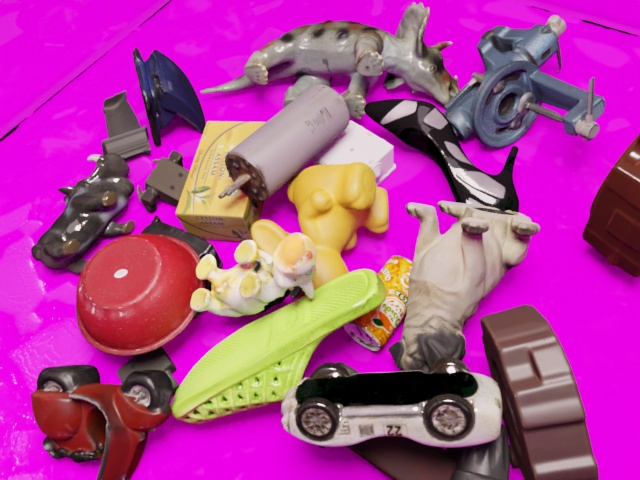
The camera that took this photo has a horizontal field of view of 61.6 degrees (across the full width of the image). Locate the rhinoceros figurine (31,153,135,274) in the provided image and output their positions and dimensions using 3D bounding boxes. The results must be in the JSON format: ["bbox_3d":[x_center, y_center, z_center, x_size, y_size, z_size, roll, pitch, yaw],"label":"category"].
[{"bbox_3d":[-0.325,-0.039,0.762,0.112,0.073,0.190,10,61,26],"label":"rhinoceros figurine"}]

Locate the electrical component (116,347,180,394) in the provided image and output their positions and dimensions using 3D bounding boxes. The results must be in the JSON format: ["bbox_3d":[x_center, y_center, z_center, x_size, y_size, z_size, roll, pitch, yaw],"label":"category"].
[{"bbox_3d":[-0.210,0.158,0.644,0.063,0.021,0.094,-38,59,-14],"label":"electrical component"}]

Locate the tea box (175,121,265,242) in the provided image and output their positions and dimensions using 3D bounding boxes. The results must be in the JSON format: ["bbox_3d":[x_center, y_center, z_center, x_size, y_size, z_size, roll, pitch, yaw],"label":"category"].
[{"bbox_3d":[-0.128,-0.085,0.759,0.098,0.068,0.169,2,57,10],"label":"tea box"}]

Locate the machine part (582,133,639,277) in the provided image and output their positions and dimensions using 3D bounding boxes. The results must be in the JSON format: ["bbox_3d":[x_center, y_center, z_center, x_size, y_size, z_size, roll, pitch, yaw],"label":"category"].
[{"bbox_3d":[0.397,-0.069,0.592,0.201,0.200,0.087,-34,57,-13],"label":"machine part"}]

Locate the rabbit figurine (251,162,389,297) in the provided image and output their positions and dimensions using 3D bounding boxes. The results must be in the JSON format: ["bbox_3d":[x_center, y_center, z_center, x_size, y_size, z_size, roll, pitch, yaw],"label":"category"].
[{"bbox_3d":[-0.001,-0.002,0.665,0.163,0.121,0.173,3,77,13],"label":"rabbit figurine"}]

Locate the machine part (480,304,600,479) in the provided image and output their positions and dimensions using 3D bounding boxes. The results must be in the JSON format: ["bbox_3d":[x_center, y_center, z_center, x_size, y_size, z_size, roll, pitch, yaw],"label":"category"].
[{"bbox_3d":[0.196,0.148,0.497,0.056,0.179,0.179,-14,57,8],"label":"machine part"}]

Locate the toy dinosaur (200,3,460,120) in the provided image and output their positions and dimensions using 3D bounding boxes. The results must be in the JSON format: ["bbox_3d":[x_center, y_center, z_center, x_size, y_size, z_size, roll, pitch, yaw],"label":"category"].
[{"bbox_3d":[0.018,-0.286,0.843,0.405,0.131,0.192,10,48,19],"label":"toy dinosaur"}]

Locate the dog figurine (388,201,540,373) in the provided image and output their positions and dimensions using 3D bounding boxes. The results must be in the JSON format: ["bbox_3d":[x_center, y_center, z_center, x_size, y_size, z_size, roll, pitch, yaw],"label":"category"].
[{"bbox_3d":[0.163,0.059,0.610,0.172,0.190,0.121,-2,16,-28],"label":"dog figurine"}]

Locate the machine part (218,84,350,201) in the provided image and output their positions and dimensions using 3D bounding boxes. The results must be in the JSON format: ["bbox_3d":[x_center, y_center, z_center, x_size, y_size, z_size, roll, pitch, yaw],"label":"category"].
[{"bbox_3d":[-0.039,-0.129,0.701,0.079,0.079,0.243,33,60,25],"label":"machine part"}]

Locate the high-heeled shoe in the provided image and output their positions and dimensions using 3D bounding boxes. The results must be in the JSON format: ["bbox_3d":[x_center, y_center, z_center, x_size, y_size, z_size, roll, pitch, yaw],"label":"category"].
[{"bbox_3d":[0.149,-0.095,0.720,0.249,0.086,0.145,23,76,20],"label":"high-heeled shoe"}]

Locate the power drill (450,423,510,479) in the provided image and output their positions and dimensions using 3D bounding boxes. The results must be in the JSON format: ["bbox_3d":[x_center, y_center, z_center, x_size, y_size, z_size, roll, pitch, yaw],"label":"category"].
[{"bbox_3d":[0.064,0.258,0.460,0.207,0.086,0.232,11,67,-10],"label":"power drill"}]

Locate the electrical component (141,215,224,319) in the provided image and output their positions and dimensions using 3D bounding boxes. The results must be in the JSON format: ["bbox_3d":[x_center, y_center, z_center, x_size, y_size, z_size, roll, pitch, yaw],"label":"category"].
[{"bbox_3d":[-0.193,0.044,0.694,0.134,0.058,0.115,24,66,22],"label":"electrical component"}]

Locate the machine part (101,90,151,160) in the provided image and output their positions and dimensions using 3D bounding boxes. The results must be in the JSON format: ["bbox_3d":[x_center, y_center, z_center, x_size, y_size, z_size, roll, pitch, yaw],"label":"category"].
[{"bbox_3d":[-0.319,-0.180,0.866,0.084,0.039,0.139,-23,59,-1],"label":"machine part"}]

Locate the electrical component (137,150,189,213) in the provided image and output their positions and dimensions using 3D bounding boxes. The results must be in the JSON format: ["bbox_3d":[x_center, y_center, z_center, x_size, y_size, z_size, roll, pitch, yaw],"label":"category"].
[{"bbox_3d":[-0.223,-0.086,0.790,0.078,0.045,0.102,24,63,-11],"label":"electrical component"}]

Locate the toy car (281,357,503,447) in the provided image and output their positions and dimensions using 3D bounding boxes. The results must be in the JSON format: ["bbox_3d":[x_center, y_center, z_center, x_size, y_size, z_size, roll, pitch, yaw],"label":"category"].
[{"bbox_3d":[0.062,0.151,0.494,0.202,0.056,0.073,-6,18,15],"label":"toy car"}]

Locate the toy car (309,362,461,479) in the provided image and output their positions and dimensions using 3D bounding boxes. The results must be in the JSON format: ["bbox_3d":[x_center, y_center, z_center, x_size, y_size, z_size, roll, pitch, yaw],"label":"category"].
[{"bbox_3d":[0.067,0.207,0.554,0.202,0.053,0.089,29,76,19],"label":"toy car"}]

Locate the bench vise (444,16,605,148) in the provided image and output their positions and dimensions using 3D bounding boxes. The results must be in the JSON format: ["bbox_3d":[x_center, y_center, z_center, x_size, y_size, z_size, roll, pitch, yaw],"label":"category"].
[{"bbox_3d":[0.291,-0.203,0.729,0.224,0.128,0.241,-36,41,-5],"label":"bench vise"}]

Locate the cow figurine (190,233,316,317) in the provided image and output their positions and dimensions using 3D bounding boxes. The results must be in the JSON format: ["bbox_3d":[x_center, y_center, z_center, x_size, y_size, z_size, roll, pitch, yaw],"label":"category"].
[{"bbox_3d":[-0.058,0.046,0.604,0.167,0.098,0.068,-18,59,33],"label":"cow figurine"}]

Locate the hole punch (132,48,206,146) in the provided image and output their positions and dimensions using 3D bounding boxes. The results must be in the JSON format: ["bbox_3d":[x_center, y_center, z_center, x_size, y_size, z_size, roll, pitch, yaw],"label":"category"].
[{"bbox_3d":[-0.236,-0.227,0.842,0.092,0.115,0.142,-13,57,-9],"label":"hole punch"}]

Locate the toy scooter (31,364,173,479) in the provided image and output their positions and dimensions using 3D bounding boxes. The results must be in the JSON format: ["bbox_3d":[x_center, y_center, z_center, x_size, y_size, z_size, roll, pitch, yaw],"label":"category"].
[{"bbox_3d":[-0.241,0.207,0.585,0.184,0.075,0.135,-2,85,23],"label":"toy scooter"}]
